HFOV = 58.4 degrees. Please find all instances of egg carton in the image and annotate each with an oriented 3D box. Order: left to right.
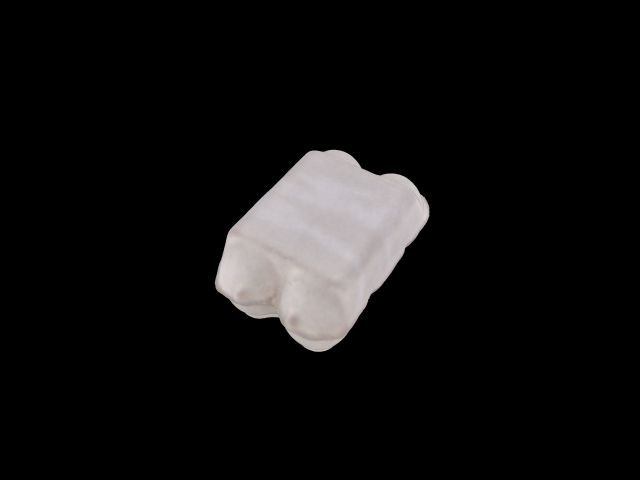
[{"bbox_3d":[0.004,0.001,0.400,0.107,0.069,0.150,25,54,20],"label":"egg carton"}]
